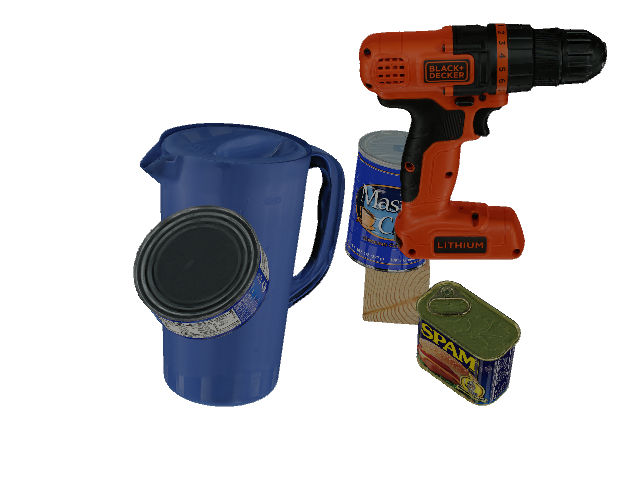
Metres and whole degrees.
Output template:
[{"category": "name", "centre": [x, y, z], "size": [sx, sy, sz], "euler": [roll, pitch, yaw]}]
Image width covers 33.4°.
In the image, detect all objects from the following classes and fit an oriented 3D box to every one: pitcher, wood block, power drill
[{"category": "pitcher", "centre": [-0.073, 0.021, 0.967], "size": [0.149, 0.243, 0.144], "euler": [12, 21, 17]}, {"category": "wood block", "centre": [0.112, 0.036, 1.584], "size": [0.091, 0.090, 0.206], "euler": [4, 24, 2]}, {"category": "power drill", "centre": [0.125, -0.078, 0.836], "size": [0.184, 0.188, 0.057], "euler": [0, 27, 8]}]

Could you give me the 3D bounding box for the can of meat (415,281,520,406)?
[{"category": "can of meat", "centre": [0.140, 0.102, 1.037], "size": [0.057, 0.084, 0.102], "euler": [-37, 55, -27]}]

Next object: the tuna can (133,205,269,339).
[{"category": "tuna can", "centre": [-0.077, 0.021, 0.702], "size": [0.086, 0.086, 0.033], "euler": [0, -30, 14]}]

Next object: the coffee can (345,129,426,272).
[{"category": "coffee can", "centre": [0.088, -0.047, 1.269], "size": [0.102, 0.140, 0.103], "euler": [5, 28, -3]}]
